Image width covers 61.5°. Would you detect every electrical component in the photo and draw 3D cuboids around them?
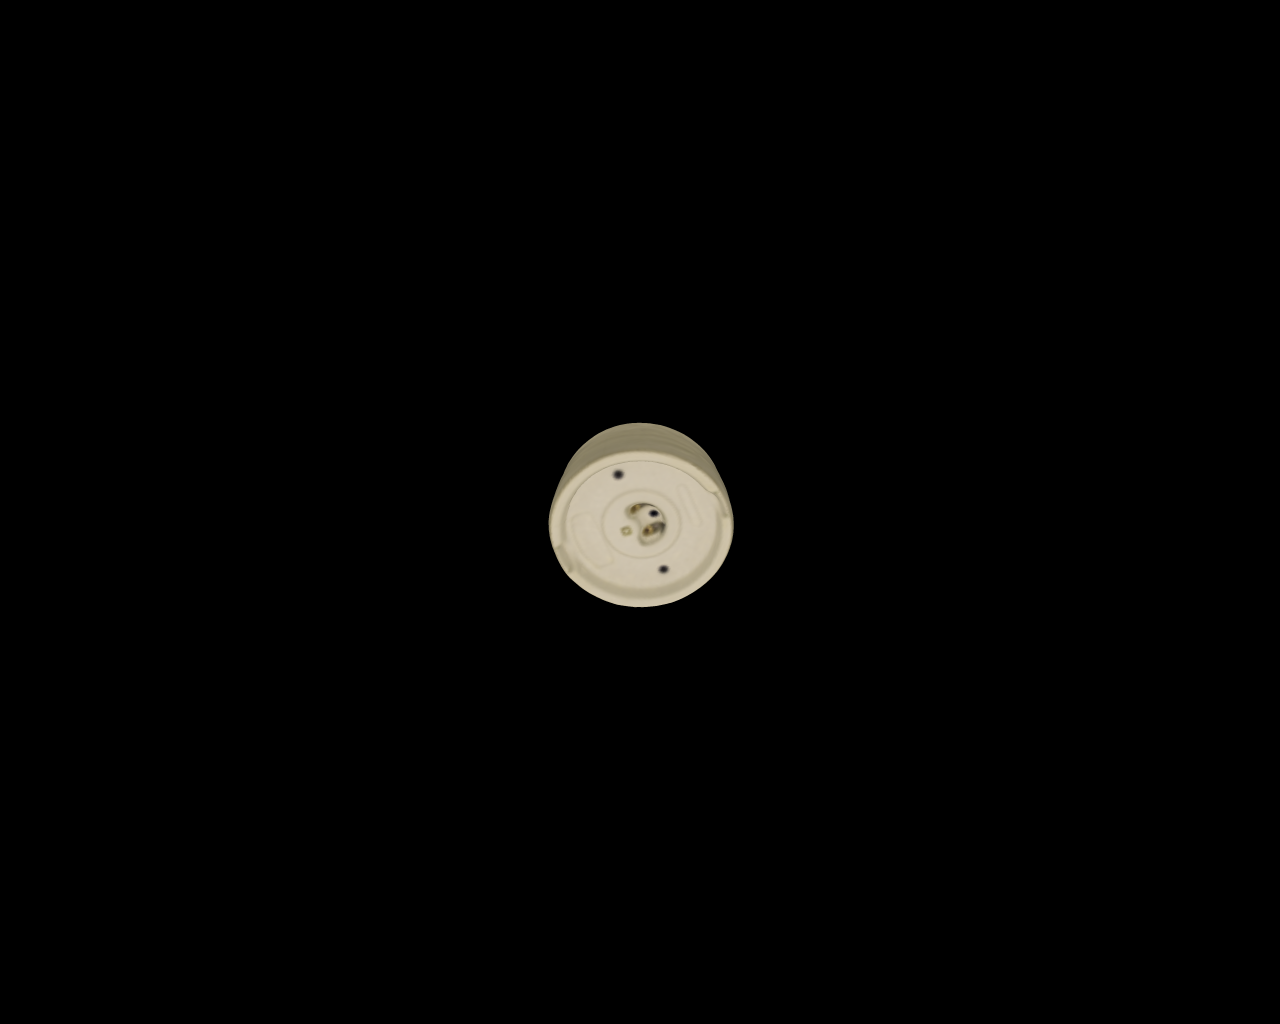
[{"bbox_3d":[0.001,-0.003,0.650,0.108,0.108,0.060,0,30,0],"label":"electrical component"}]
